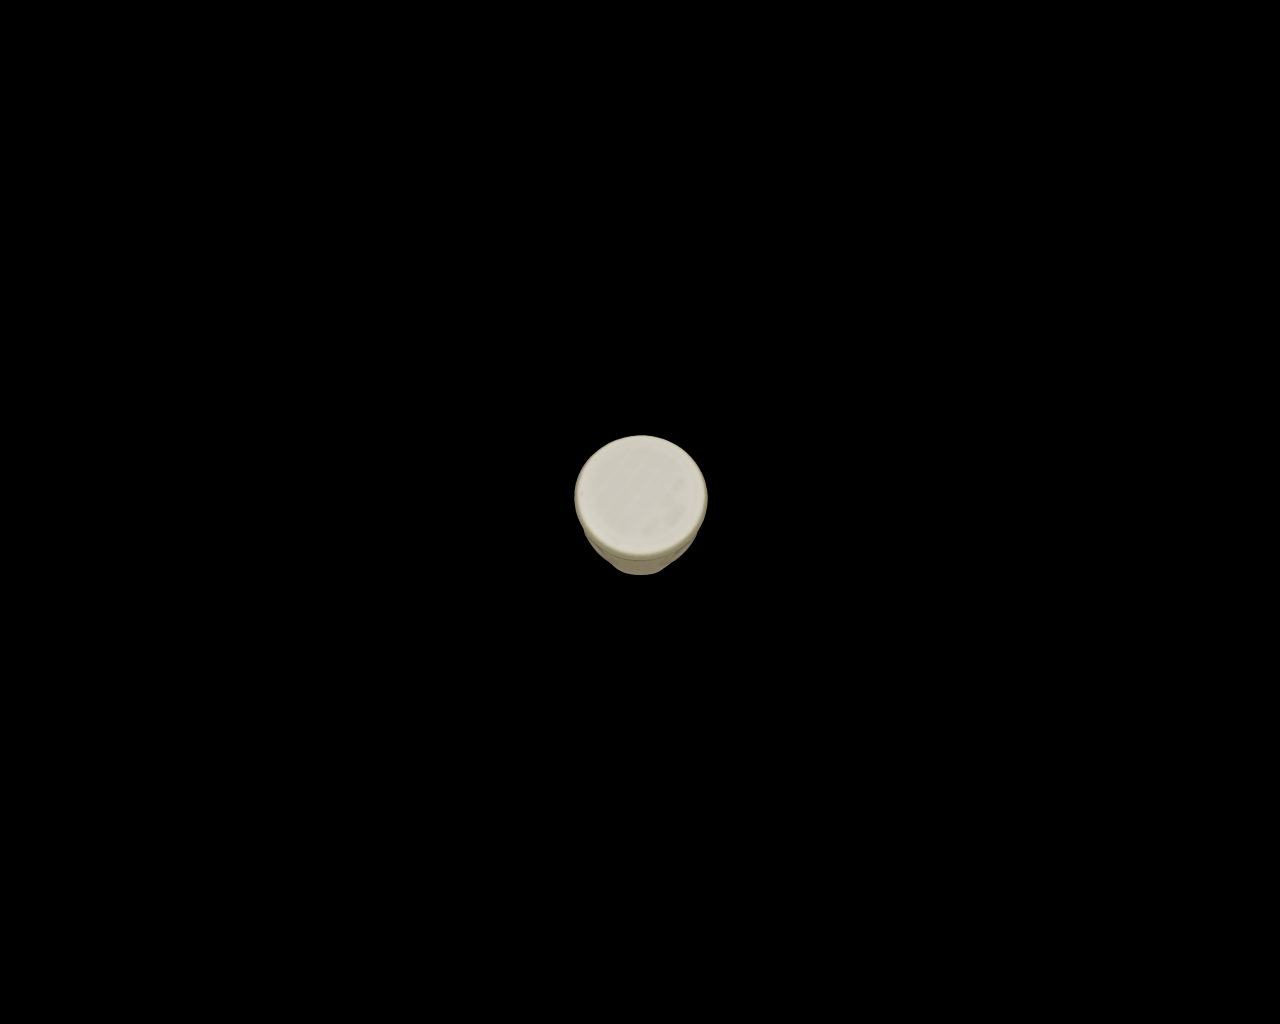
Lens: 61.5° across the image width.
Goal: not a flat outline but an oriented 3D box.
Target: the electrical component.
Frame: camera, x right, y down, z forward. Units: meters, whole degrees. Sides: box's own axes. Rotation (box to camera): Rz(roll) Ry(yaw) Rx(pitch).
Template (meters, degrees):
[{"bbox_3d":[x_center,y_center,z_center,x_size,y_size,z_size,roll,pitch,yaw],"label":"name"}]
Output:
[{"bbox_3d":[0.001,-0.003,0.650,0.080,0.080,0.051,0,-21,0],"label":"electrical component"}]
